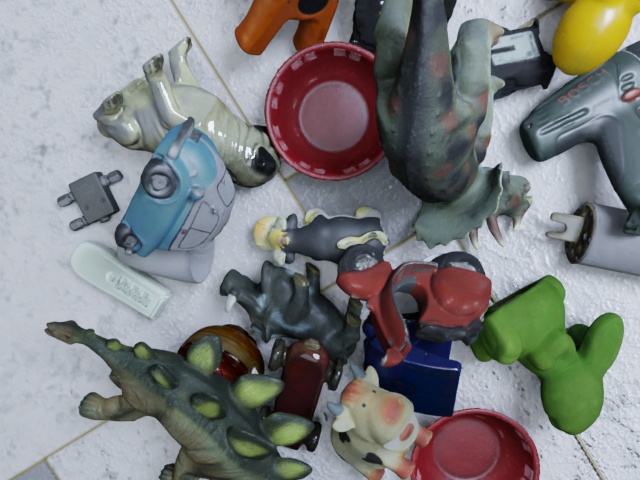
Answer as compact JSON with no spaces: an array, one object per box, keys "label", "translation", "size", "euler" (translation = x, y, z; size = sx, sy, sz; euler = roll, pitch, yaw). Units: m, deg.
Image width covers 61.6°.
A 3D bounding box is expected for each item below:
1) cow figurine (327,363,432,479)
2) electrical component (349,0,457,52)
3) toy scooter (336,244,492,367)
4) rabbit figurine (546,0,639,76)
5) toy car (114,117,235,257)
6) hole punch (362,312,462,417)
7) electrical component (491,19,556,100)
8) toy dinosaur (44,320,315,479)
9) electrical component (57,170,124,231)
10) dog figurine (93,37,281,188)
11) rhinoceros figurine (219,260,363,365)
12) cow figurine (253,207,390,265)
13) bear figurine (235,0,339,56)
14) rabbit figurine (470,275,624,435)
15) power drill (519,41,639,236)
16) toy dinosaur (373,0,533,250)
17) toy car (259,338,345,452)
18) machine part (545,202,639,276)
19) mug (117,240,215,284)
[{"label":"cow figurine","translation":[0.061,0.220,0.639],"size":[0.127,0.194,0.085],"euler":[34,61,5]},{"label":"electrical component","translation":[0.096,-0.279,0.608],"size":[0.115,0.058,0.134],"euler":[8,130,2]},{"label":"toy scooter","translation":[0.108,0.076,0.582],"size":[0.184,0.075,0.135],"euler":[7,54,-12]},{"label":"rabbit figurine","translation":[0.307,-0.256,0.563],"size":[0.122,0.162,0.173],"euler":[27,80,-8]},{"label":"toy car","translation":[-0.148,-0.042,0.584],"size":[0.103,0.109,0.161],"euler":[27,117,-13]},{"label":"hole punch","translation":[0.110,0.152,0.647],"size":[0.116,0.092,0.142],"euler":[-5,136,2]},{"label":"electrical component","translation":[0.205,-0.206,0.629],"size":[0.119,0.047,0.075],"euler":[-14,68,3]},{"label":"toy dinosaur","translation":[-0.117,0.231,0.640],"size":[0.471,0.105,0.198],"euler":[41,129,-16]},{"label":"electrical component","translation":[-0.294,-0.053,0.703],"size":[0.094,0.021,0.063],"euler":[-25,95,5]},{"label":"dog figurine","translation":[-0.161,-0.119,0.658],"size":[0.172,0.121,0.190],"euler":[-21,116,38]},{"label":"rhinoceros figurine","translation":[-0.035,0.087,0.684],"size":[0.190,0.073,0.112],"euler":[30,108,-2]},{"label":"cow figurine","translation":[-0.002,0.000,0.654],"size":[0.167,0.098,0.068],"euler":[-2,100,2]},{"label":"bear figurine","translation":[-0.056,-0.326,0.623],"size":[0.196,0.120,0.132],"euler":[62,141,20]},{"label":"rabbit figurine","translation":[0.278,0.140,0.648],"size":[0.159,0.121,0.170],"euler":[-27,79,-15]},{"label":"power drill","translation":[0.362,-0.122,0.596],"size":[0.232,0.086,0.207],"euler":[-26,70,11]},{"label":"toy dinosaur","translation":[0.118,-0.104,0.539],"size":[0.131,0.404,0.192],"euler":[0,76,29]},{"label":"toy car","translation":[-0.028,0.197,0.677],"size":[0.089,0.053,0.202],"euler":[14,128,2]},{"label":"machine part","translation":[0.393,0.008,0.643],"size":[0.243,0.079,0.079],"euler":[11,97,1]},{"label":"mug","translation":[-0.197,-0.002,0.677],"size":[0.107,0.081,0.109],"euler":[3,91,9]}]
